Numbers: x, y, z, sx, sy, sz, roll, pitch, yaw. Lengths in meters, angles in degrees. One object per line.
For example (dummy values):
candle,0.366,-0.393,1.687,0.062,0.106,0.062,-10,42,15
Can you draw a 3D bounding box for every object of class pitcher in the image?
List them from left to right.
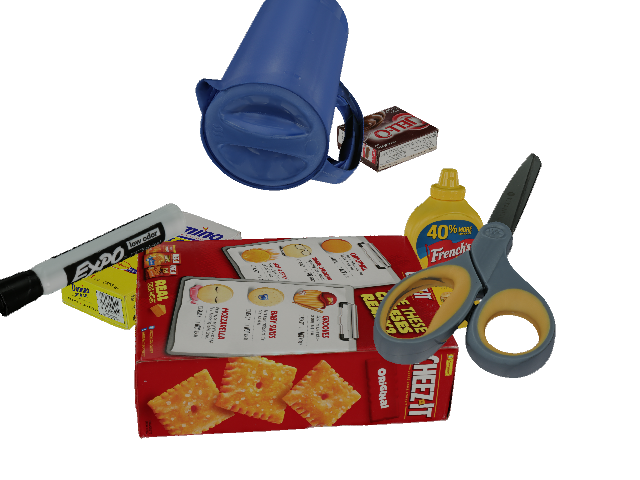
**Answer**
pitcher,-0.030,-0.170,1.159,0.145,0.149,0.242,-4,39,16

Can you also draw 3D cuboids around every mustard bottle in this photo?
mustard bottle,0.147,0.009,1.276,0.096,0.192,0.058,0,15,-11

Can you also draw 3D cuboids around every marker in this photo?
marker,-0.127,0.010,0.582,0.120,0.020,0.020,-27,16,-34

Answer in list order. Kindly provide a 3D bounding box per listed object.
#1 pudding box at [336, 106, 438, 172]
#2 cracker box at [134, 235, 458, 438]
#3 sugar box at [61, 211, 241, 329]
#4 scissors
pudding box,0.092,-0.142,1.477,0.113,0.039,0.090,-25,40,-30
cracker box,-0.026,0.065,0.773,0.213,0.072,0.164,-1,28,-8
sugar box,-0.171,0.026,1.100,0.093,0.048,0.175,19,35,30
scissors,0.105,0.011,0.566,0.096,0.016,0.201,23,43,31
